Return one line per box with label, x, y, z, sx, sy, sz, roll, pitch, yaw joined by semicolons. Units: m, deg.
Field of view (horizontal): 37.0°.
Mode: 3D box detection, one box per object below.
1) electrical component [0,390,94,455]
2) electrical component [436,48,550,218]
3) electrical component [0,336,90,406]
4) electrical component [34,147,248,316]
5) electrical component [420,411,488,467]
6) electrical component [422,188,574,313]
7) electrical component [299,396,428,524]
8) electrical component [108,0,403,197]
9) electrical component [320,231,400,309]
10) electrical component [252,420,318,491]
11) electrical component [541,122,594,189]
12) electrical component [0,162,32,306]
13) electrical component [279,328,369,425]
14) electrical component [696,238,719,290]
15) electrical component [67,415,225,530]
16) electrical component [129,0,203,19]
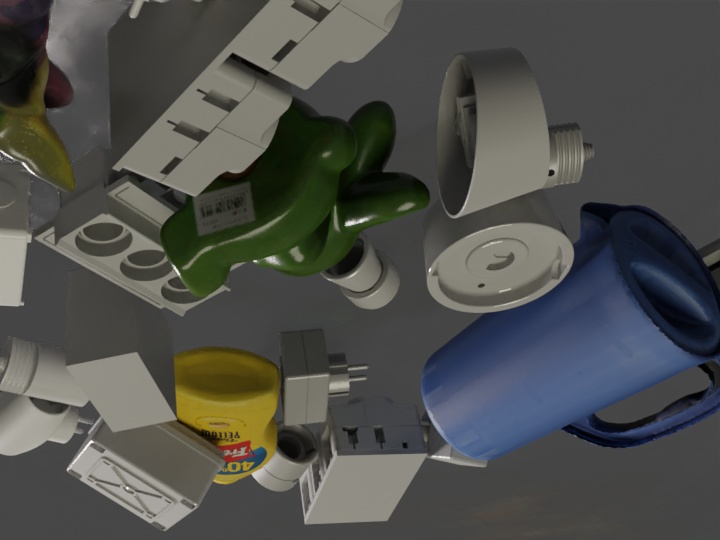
electrical component;-0.268;0.125;0.919;0.079;0.044;0.077;21;134;-37
electrical component;0.078;-0.087;0.669;0.064;0.099;0.099;-13;145;-6
electrical component;-0.257;0.080;0.860;0.081;0.043;0.043;18;136;-33
electrical component;-0.145;-0.026;0.721;0.079;0.063;0.121;-27;144;20
electrical component;0.084;0.151;1.033;0.047;0.065;0.077;18;165;-34
electrical component;0.097;-0.023;0.792;0.108;0.060;0.108;-7;144;-5
electrical component;-0.001;0.189;1.059;0.089;0.061;0.150;1;143;-16
electrical component;-0.055;-0.134;0.562;0.060;0.105;0.186;22;133;-38
electrical component;0.000;0.000;0.814;0.045;0.045;0.055;-24;143;18
electrical component;-0.073;0.176;1.032;0.055;0.055;0.047;13;135;-29
electrical component;0.120;-0.077;0.739;0.081;0.043;0.043;-8;144;-4
electrical component;-0.250;-0.020;0.708;0.061;0.061;0.096;4;142;-19
electrical component;-0.030;0.091;0.930;0.076;0.047;0.083;-5;144;-8
electrical component;0.291;0.022;0.903;0.121;0.063;0.079;-32;139;27
electrical component;-0.188;0.169;0.938;0.109;0.056;0.109;34;145;-9
electrical component;-0.104;-0.162;0.545;0.047;0.065;0.076;11;140;-27
